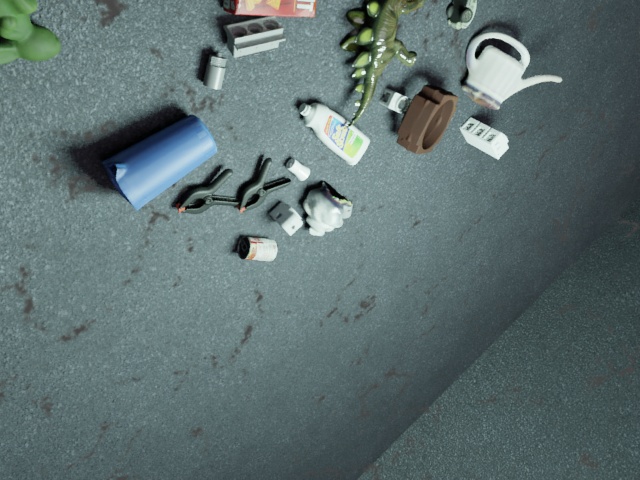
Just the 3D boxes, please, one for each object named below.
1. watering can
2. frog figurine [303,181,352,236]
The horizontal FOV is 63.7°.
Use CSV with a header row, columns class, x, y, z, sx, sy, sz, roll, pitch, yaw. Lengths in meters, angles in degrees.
class,x,y,z,sx,sy,sz,roll,pitch,yaw
watering can,0.608,-0.526,1.677,0.346,0.106,0.221,25,109,-17
frog figurine,0.005,-0.079,1.566,0.137,0.125,0.157,32,109,-13
